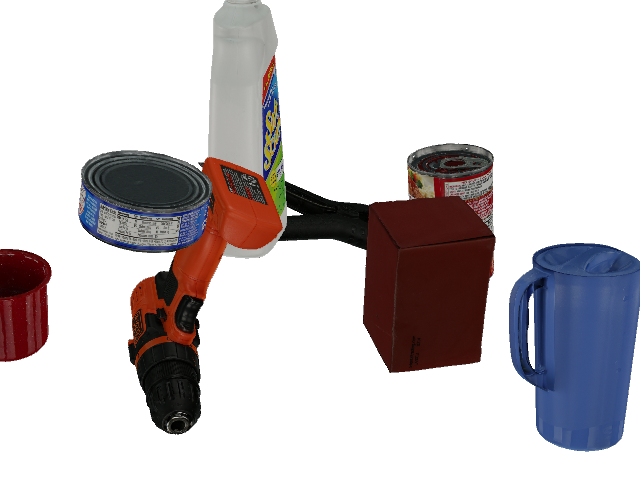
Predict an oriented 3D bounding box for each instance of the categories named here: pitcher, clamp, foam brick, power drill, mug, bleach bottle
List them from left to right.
[{"bbox_3d":[-0.316,0.073,1.054,0.093,0.081,0.117,8,31,4],"label":"mug"},{"bbox_3d":[-0.100,0.040,0.870,0.057,0.188,0.184,19,25,-27],"label":"power drill"},{"bbox_3d":[-0.072,-0.117,0.995,0.068,0.251,0.102,6,27,14],"label":"bleach bottle"},{"bbox_3d":[0.021,-0.018,1.192,0.210,0.036,0.164,15,21,-7],"label":"clamp"},{"bbox_3d":[0.055,0.022,0.558,0.053,0.078,0.051,-5,31,-13],"label":"foam brick"},{"bbox_3d":[0.316,0.133,1.317,0.149,0.243,0.144,5,18,20],"label":"pitcher"}]

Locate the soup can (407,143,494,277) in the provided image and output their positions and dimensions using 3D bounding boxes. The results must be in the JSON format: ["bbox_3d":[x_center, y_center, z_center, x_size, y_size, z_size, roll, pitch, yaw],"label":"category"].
[{"bbox_3d":[0.106,-0.019,0.858,0.068,0.102,0.068,-4,24,2],"label":"soup can"}]

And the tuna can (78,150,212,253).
[{"bbox_3d":[-0.116,-0.026,0.705,0.086,0.034,0.086,10,27,-5],"label":"tuna can"}]
